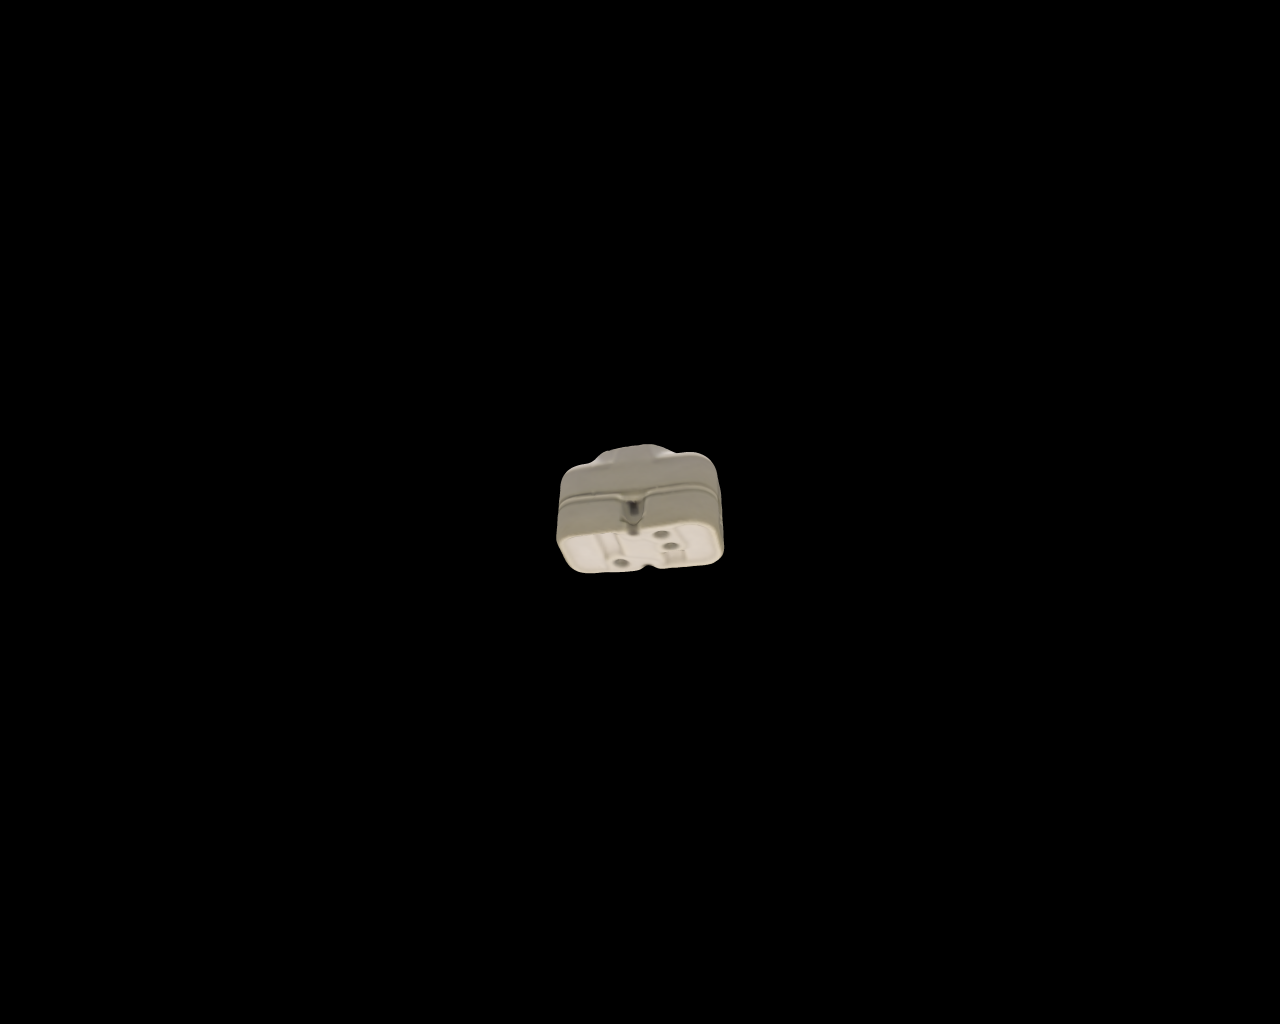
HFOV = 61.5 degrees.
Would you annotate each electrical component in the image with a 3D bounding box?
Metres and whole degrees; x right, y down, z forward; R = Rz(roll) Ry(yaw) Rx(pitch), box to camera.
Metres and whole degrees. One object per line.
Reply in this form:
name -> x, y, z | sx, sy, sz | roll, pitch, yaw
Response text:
electrical component -> 0.001, -0.003, 0.650 | 0.095, 0.059, 0.053 | -6, -32, 9
